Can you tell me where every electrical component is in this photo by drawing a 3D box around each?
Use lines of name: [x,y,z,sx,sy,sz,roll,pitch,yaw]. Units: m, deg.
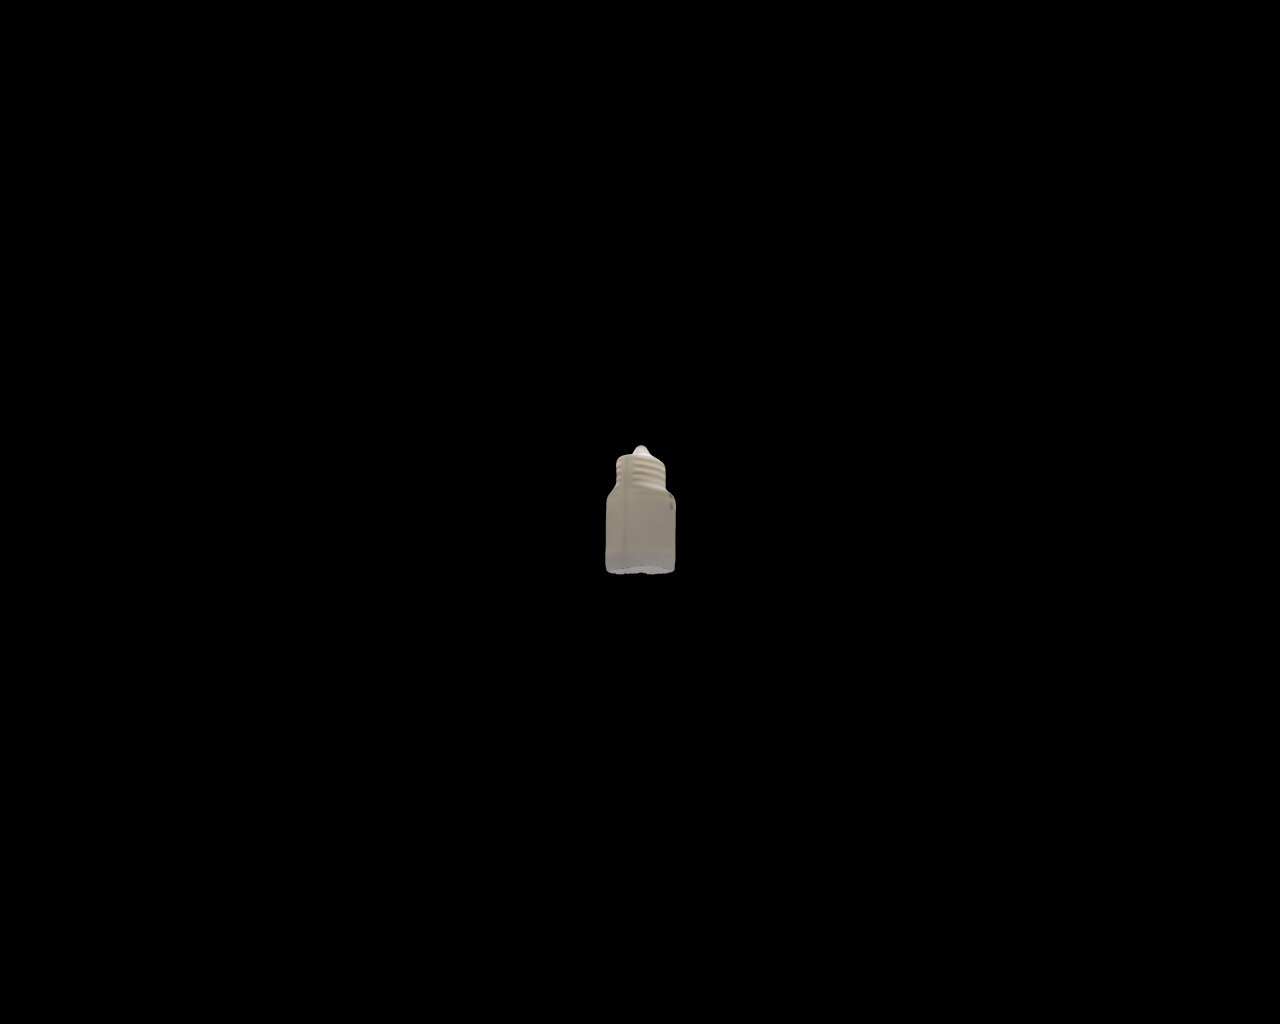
electrical component: [0.001,-0.003,0.650,0.043,0.081,0.043,0,-10,0]
